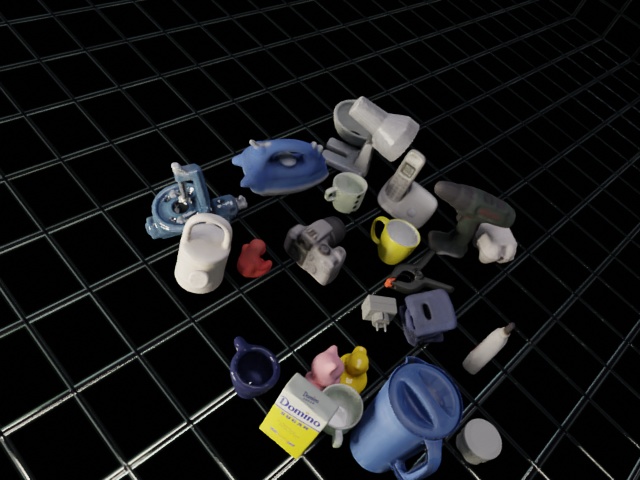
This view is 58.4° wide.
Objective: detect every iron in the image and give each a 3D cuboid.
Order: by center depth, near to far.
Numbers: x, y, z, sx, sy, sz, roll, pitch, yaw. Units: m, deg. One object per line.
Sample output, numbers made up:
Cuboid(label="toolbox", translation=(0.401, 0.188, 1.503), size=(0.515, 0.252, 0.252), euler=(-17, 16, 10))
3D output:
Cuboid(label="iron", translation=(-0.077, -0.199, 1.414), size=(0.259, 0.141, 0.118), euler=(-8, 56, -26))

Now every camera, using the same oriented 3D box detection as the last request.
Cuboid(label="camera", translation=(0.012, 0.005, 1.313), size=(0.143, 0.100, 0.137), euler=(43, 51, 15))

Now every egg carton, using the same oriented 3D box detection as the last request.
Cuboid(label="egg carton", translation=(0.451, -0.006, 1.512), size=(0.107, 0.069, 0.150), euler=(-2, 54, -22))

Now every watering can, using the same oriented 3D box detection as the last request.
Cuboid(label="watering can", translation=(-0.228, 0.022, 1.144), size=(0.101, 0.194, 0.172), euler=(-6, 55, -25))

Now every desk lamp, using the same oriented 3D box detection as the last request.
Cuboid(label="desk lamp", translation=(0.129, -0.262, 1.496), size=(0.203, 0.213, 0.118), euler=(24, 48, -1))

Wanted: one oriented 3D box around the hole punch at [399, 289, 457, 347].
Cuboid(label="hole punch", translation=(0.239, 0.171, 1.274), size=(0.101, 0.091, 0.108), euler=(2, 53, -20))

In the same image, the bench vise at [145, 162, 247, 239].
Cuboid(label="bench vise", translation=(-0.258, -0.095, 1.208), size=(0.208, 0.219, 0.121), euler=(-25, 65, -34))

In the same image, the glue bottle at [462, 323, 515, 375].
Cuboid(label="glue bottle", translation=(0.370, 0.223, 1.228), size=(0.037, 0.173, 0.078), euler=(40, 50, 13))

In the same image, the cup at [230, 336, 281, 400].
Cuboid(label="cup", translation=(-0.134, 0.246, 1.067), size=(0.092, 0.095, 0.117), euler=(-20, 62, -32))

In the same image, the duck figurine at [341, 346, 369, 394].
Cuboid(label="duck figurine", translation=(0.066, 0.260, 1.140), size=(0.077, 0.086, 0.104), euler=(24, 48, -1))

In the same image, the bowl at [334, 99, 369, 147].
Cuboid(label="bowl", translation=(0.109, -0.318, 1.625), size=(0.168, 0.074, 0.167), euler=(11, 50, -13))

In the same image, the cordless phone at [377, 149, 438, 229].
Cuboid(label="cordless phone", translation=(0.240, -0.129, 1.451), size=(0.147, 0.185, 0.094), euler=(36, 49, 9))

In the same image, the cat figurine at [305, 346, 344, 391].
Cuboid(label="cat figurine", translation=(-0.003, 0.264, 1.088), size=(0.067, 0.117, 0.128), euler=(42, 51, 15))

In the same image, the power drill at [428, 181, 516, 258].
Cuboid(label="power drill", translation=(0.351, -0.049, 1.414), size=(0.230, 0.208, 0.075), euler=(10, 50, -13))

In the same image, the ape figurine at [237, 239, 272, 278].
Cuboid(label="ape figurine", translation=(-0.141, 0.034, 1.236), size=(0.076, 0.092, 0.077), euler=(-22, 63, -33))
